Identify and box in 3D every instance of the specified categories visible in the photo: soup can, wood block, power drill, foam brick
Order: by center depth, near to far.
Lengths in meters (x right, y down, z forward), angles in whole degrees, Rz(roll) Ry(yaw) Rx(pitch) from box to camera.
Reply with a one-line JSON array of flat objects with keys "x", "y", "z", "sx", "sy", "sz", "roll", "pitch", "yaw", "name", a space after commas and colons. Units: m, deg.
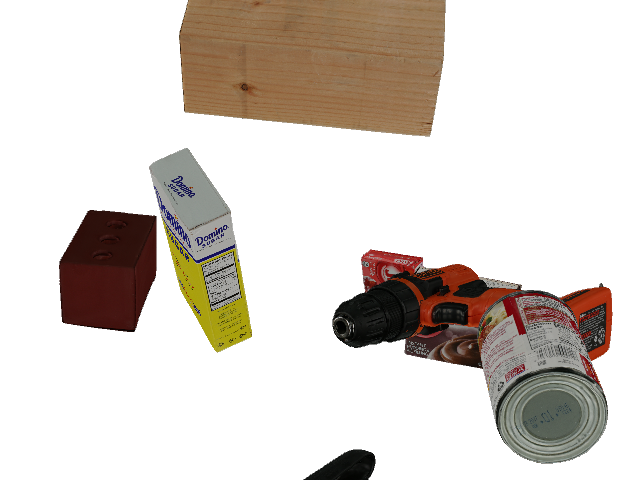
[{"x": 0.138, "y": 0.084, "z": 0.673, "sx": 0.068, "sy": 0.068, "sz": 0.102, "roll": 0, "pitch": 24, "yaw": 2, "name": "soup can"}, {"x": -0.148, "y": 0.020, "z": 0.752, "sx": 0.053, "sy": 0.051, "sz": 0.078, "roll": 6, "pitch": 29, "yaw": 0, "name": "foam brick"}, {"x": 0.127, "y": 0.062, "z": 0.872, "sx": 0.188, "sy": 0.057, "sz": 0.184, "roll": 10, "pitch": 17, "yaw": 39, "name": "power drill"}, {"x": -0.005, "y": -0.155, "z": 0.879, "sx": 0.206, "sy": 0.090, "sz": 0.091, "roll": 6, "pitch": -38, "yaw": 1, "name": "wood block"}]

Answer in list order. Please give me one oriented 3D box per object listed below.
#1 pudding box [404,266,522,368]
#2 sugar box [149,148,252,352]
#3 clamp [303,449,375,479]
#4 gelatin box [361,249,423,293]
[{"x": 0.148, "y": 0.082, "z": 1.112, "sx": 0.113, "sy": 0.090, "sz": 0.039, "roll": 9, "pitch": 21, "yaw": 14, "name": "pudding box"}, {"x": -0.107, "y": 0.012, "z": 0.961, "sx": 0.048, "sy": 0.176, "sz": 0.093, "roll": -26, "pitch": 51, "yaw": -14, "name": "sugar box"}, {"x": -0.049, "y": 0.190, "z": 0.639, "sx": 0.210, "sy": 0.036, "sz": 0.164, "roll": -4, "pitch": 29, "yaw": 2, "name": "clamp"}, {"x": 0.091, "y": 0.059, "z": 1.334, "sx": 0.073, "sy": 0.089, "sz": 0.030, "roll": 10, "pitch": 31, "yaw": 28, "name": "gelatin box"}]
